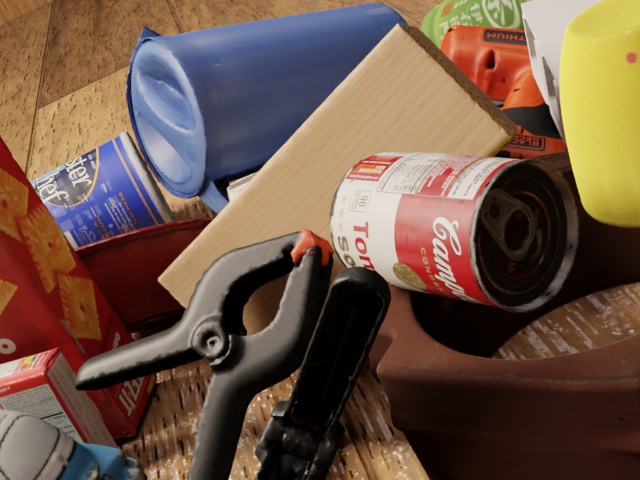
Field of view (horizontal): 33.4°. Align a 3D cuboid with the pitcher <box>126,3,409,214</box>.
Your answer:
[{"bbox_3d":[-0.029,-0.120,0.912,0.242,0.149,0.145,-20,28,-30],"label":"pitcher"}]

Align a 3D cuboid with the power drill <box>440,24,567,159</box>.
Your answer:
[{"bbox_3d":[0.112,-0.086,0.750,0.184,0.057,0.187,9,39,7],"label":"power drill"}]

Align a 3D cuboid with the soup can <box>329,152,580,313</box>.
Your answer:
[{"bbox_3d":[0.061,-0.007,0.505,0.068,0.068,0.102,-39,27,-27],"label":"soup can"}]

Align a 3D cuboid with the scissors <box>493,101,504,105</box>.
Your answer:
[{"bbox_3d":[0.156,-0.114,0.888,0.096,0.016,0.202,-26,25,4],"label":"scissors"}]

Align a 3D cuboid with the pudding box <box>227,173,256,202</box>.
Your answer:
[{"bbox_3d":[-0.003,-0.033,0.796,0.113,0.090,0.039,-21,70,6],"label":"pudding box"}]

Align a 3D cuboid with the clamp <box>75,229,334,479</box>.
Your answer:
[{"bbox_3d":[-0.050,0.071,0.593,0.171,0.120,0.039,-42,-18,13],"label":"clamp"}]

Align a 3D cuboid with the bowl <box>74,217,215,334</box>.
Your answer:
[{"bbox_3d":[-0.130,0.034,0.775,0.162,0.055,0.162,-17,-7,-2],"label":"bowl"}]

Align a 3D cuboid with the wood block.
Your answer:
[{"bbox_3d":[0.013,-0.023,0.644,0.206,0.091,0.090,-46,-2,16],"label":"wood block"}]

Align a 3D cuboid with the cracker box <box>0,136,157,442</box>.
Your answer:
[{"bbox_3d":[-0.231,0.053,0.691,0.164,0.213,0.072,-18,28,17],"label":"cracker box"}]

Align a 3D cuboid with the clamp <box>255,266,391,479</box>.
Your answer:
[{"bbox_3d":[-0.006,0.087,0.504,0.210,0.036,0.164,-12,-55,-86],"label":"clamp"}]

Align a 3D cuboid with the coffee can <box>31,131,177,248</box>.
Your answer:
[{"bbox_3d":[-0.208,-0.019,0.941,0.140,0.103,0.103,-28,25,-4],"label":"coffee can"}]

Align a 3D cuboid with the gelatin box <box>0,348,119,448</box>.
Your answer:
[{"bbox_3d":[-0.176,0.116,0.663,0.073,0.089,0.030,-17,26,18],"label":"gelatin box"}]
